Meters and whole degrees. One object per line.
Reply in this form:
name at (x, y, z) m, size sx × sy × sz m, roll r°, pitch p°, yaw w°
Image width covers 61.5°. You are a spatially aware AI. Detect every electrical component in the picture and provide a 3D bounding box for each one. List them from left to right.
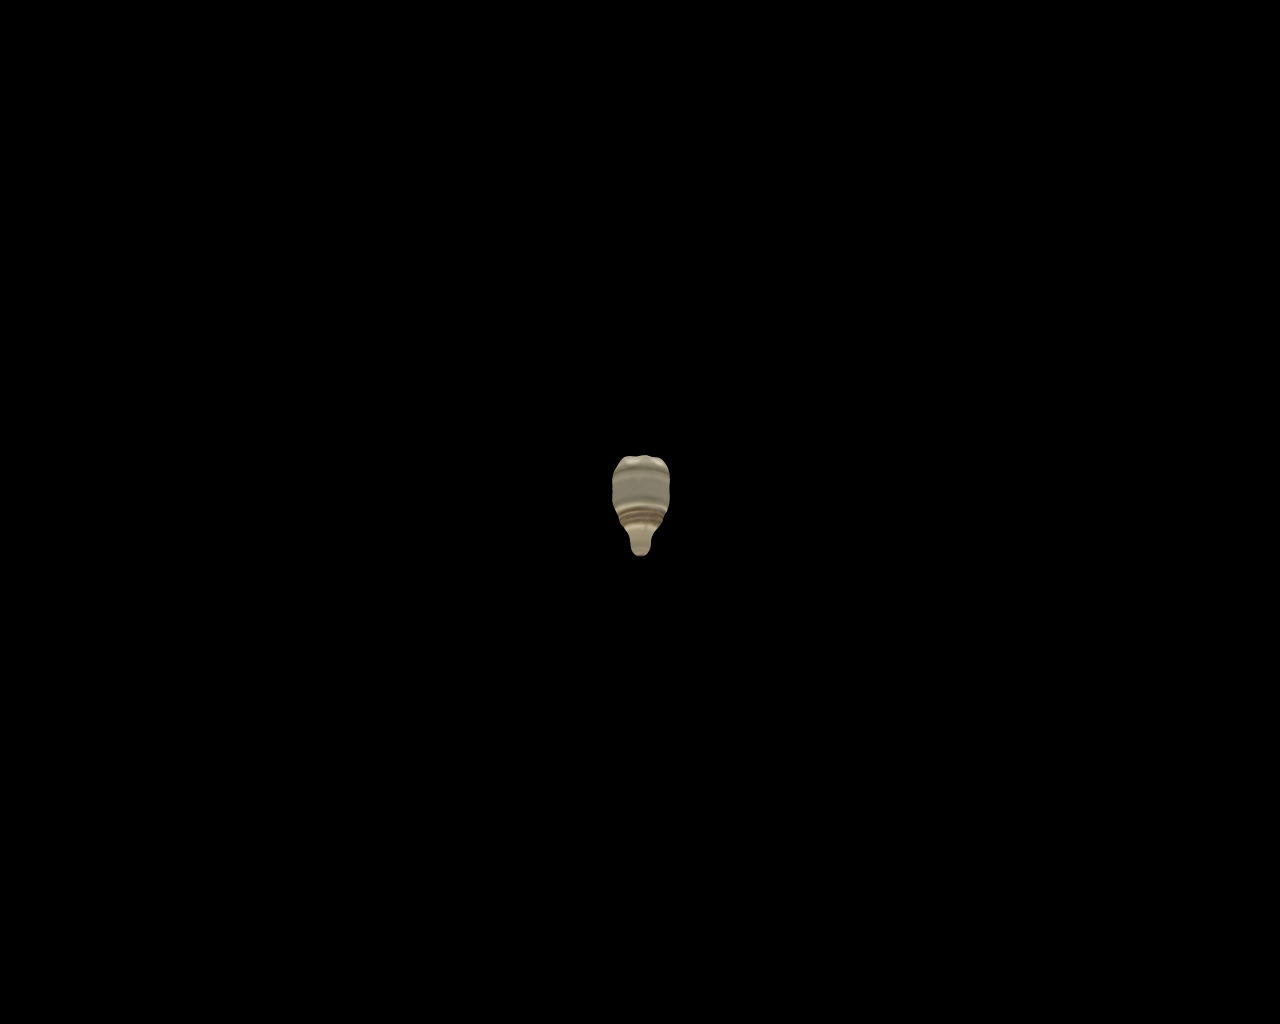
electrical component at (0.001, -0.003, 0.650) m, size 0.035 × 0.061 × 0.035 m, roll 0°, pitch -18°, yaw 0°
